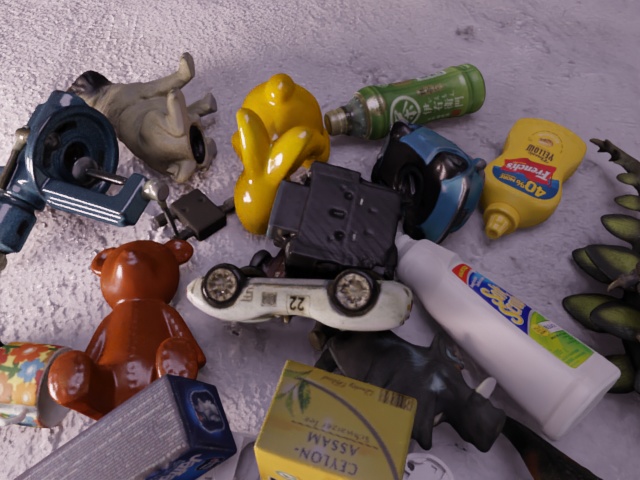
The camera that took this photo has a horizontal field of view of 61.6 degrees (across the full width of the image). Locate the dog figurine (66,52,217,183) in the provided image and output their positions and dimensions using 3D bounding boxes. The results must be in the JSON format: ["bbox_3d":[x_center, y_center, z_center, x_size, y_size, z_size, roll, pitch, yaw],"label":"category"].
[{"bbox_3d":[-0.240,-0.138,0.681,0.191,0.121,0.172,-9,51,9],"label":"dog figurine"}]

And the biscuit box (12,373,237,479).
[{"bbox_3d":[-0.164,0.182,0.411,0.203,0.059,0.063,-35,57,9],"label":"biscuit box"}]

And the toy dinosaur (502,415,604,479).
[{"bbox_3d":[0.232,0.256,0.343,0.131,0.192,0.405,-25,60,-22],"label":"toy dinosaur"}]

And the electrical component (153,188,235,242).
[{"bbox_3d":[-0.146,-0.032,0.640,0.094,0.021,0.063,-36,62,-24],"label":"electrical component"}]

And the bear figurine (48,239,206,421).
[{"bbox_3d":[-0.171,0.066,0.508,0.120,0.131,0.196,-3,60,-10],"label":"bear figurine"}]

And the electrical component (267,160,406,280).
[{"bbox_3d":[0.016,-0.014,0.553,0.134,0.058,0.115,13,62,-3],"label":"electrical component"}]

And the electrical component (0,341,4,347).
[{"bbox_3d":[-0.323,0.135,0.484,0.048,0.074,0.119,-11,58,-11],"label":"electrical component"}]

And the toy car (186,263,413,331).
[{"bbox_3d":[-0.020,0.051,0.478,0.202,0.073,0.056,1,86,14],"label":"toy car"}]

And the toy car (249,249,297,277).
[{"bbox_3d":[-0.001,-0.002,0.607,0.089,0.053,0.202,31,58,16],"label":"toy car"}]

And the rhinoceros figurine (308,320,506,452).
[{"bbox_3d":[0.073,0.126,0.490,0.112,0.073,0.191,-26,41,-35],"label":"rhinoceros figurine"}]

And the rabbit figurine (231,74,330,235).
[{"bbox_3d":[-0.049,-0.093,0.627,0.122,0.162,0.173,16,72,-5],"label":"rabbit figurine"}]

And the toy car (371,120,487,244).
[{"bbox_3d":[0.138,-0.072,0.642,0.103,0.109,0.162,-1,39,-31],"label":"toy car"}]

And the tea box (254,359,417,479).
[{"bbox_3d":[0.009,0.166,0.412,0.098,0.169,0.068,14,55,10],"label":"tea box"}]

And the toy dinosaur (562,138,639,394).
[{"bbox_3d":[0.364,0.058,0.548,0.199,0.105,0.471,9,50,9],"label":"toy dinosaur"}]

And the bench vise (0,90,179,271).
[{"bbox_3d":[-0.277,-0.056,0.582,0.241,0.128,0.223,15,62,20],"label":"bench vise"}]

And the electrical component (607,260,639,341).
[{"bbox_3d":[0.311,0.058,0.477,0.078,0.045,0.102,-1,54,-23],"label":"electrical component"}]
